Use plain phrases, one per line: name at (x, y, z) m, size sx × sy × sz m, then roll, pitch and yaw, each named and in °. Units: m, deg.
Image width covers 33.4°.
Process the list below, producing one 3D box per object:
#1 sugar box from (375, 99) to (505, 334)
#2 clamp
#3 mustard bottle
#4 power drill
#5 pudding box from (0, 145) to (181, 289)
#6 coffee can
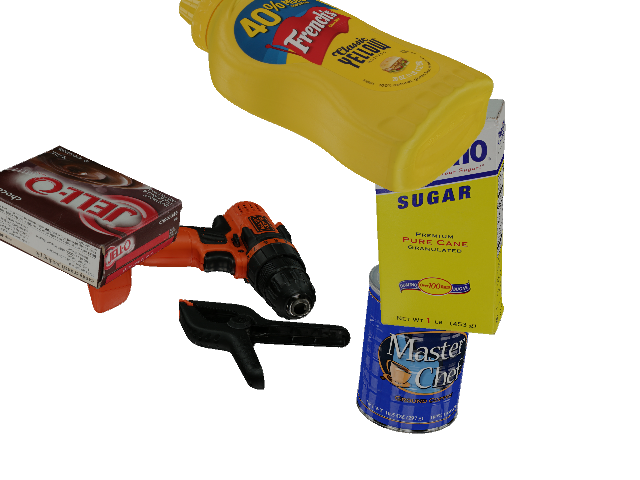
sugar box at (0.090, -0.018, 0.800) m, size 0.093 × 0.176 × 0.048 m, roll 3°, pitch 29°, yaw 17°
clamp at (-0.093, 0.112, 1.237) m, size 0.210 × 0.036 × 0.164 m, roll 14°, pitch 22°, yaw 29°
mustard bottle at (-0.005, -0.099, 0.606) m, size 0.192 × 0.058 × 0.096 m, roll 30°, pitch 47°, yaw 25°
power drill at (-0.110, 0.022, 0.943) m, size 0.187 × 0.057 × 0.185 m, roll -2°, pitch 24°, yaw -20°
pudding box at (-0.166, -0.018, 0.730) m, size 0.114 × 0.039 × 0.089 m, roll 22°, pitch 29°, yaw 20°
coffee can at (0.092, 0.101, 1.042) m, size 0.103 × 0.140 × 0.103 m, roll 4°, pitch 23°, yaw -2°
